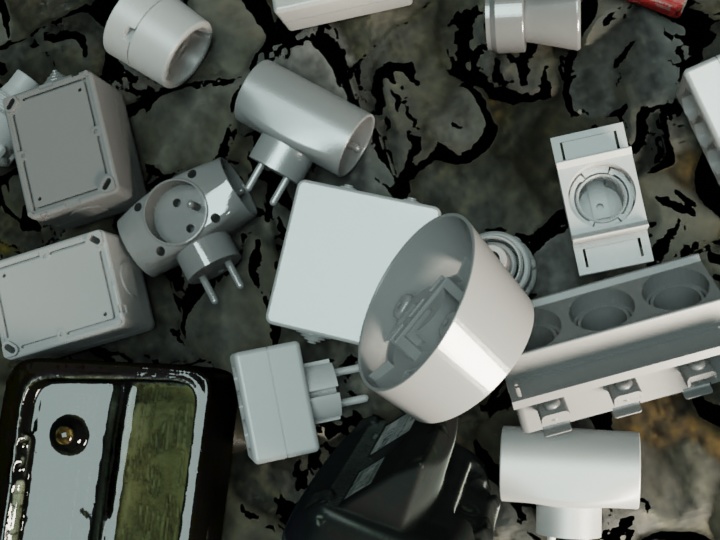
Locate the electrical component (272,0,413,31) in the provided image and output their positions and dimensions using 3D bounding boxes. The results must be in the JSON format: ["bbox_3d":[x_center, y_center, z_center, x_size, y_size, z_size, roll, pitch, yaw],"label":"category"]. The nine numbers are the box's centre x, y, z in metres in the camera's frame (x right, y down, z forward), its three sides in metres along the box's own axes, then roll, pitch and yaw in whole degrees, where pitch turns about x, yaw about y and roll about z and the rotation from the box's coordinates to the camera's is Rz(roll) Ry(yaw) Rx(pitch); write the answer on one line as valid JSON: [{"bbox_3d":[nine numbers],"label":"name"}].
[{"bbox_3d":[-0.017,-0.188,0.659,0.083,0.076,0.047,-10,82,10],"label":"electrical component"}]

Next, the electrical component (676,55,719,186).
[{"bbox_3d":[0.232,-0.094,0.613,0.077,0.047,0.065,-23,80,7],"label":"electrical component"}]

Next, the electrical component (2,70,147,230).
[{"bbox_3d":[-0.180,-0.080,0.687,0.062,0.061,0.096,-17,81,9],"label":"electrical component"}]

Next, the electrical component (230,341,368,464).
[{"bbox_3d":[-0.034,0.075,0.647,0.077,0.047,0.065,-11,86,-11],"label":"electrical component"}]

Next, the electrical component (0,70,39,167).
[{"bbox_3d":[-0.238,-0.103,0.711,0.048,0.048,0.062,34,84,13],"label":"electrical component"}]

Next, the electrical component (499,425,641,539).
[{"bbox_3d":[0.119,0.130,0.613,0.077,0.044,0.079,1,84,12],"label":"electrical component"}]

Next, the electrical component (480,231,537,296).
[{"bbox_3d":[0.078,-0.002,0.626,0.048,0.062,0.048,-1,82,10],"label":"electrical component"}]

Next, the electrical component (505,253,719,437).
[{"bbox_3d":[0.139,0.044,0.599,0.121,0.078,0.063,-16,124,5],"label":"electrical component"}]

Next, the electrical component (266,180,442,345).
[{"bbox_3d":[0.000,0.000,0.649,0.100,0.048,0.099,13,86,12],"label":"electrical component"}]

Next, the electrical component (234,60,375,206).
[{"bbox_3d":[-0.043,-0.079,0.668,0.077,0.043,0.079,30,90,13],"label":"electrical component"}]

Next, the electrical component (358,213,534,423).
[{"bbox_3d":[0.041,0.028,0.566,0.099,0.099,0.064,-46,111,3],"label":"electrical component"}]

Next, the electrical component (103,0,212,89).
[{"bbox_3d":[-0.128,-0.149,0.688,0.047,0.055,0.055,35,91,9],"label":"electrical component"}]

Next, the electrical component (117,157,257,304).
[{"bbox_3d":[-0.100,-0.018,0.673,0.077,0.044,0.079,-30,79,7],"label":"electrical component"}]

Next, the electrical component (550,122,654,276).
[{"bbox_3d":[0.138,-0.038,0.617,0.042,0.064,0.081,-11,81,11],"label":"electrical component"}]

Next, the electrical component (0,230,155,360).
[{"bbox_3d":[-0.186,0.020,0.677,0.096,0.061,0.061,-16,81,9],"label":"electrical component"}]

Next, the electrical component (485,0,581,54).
[{"bbox_3d":[0.105,-0.153,0.646,0.055,0.045,0.045,0,84,11],"label":"electrical component"}]
